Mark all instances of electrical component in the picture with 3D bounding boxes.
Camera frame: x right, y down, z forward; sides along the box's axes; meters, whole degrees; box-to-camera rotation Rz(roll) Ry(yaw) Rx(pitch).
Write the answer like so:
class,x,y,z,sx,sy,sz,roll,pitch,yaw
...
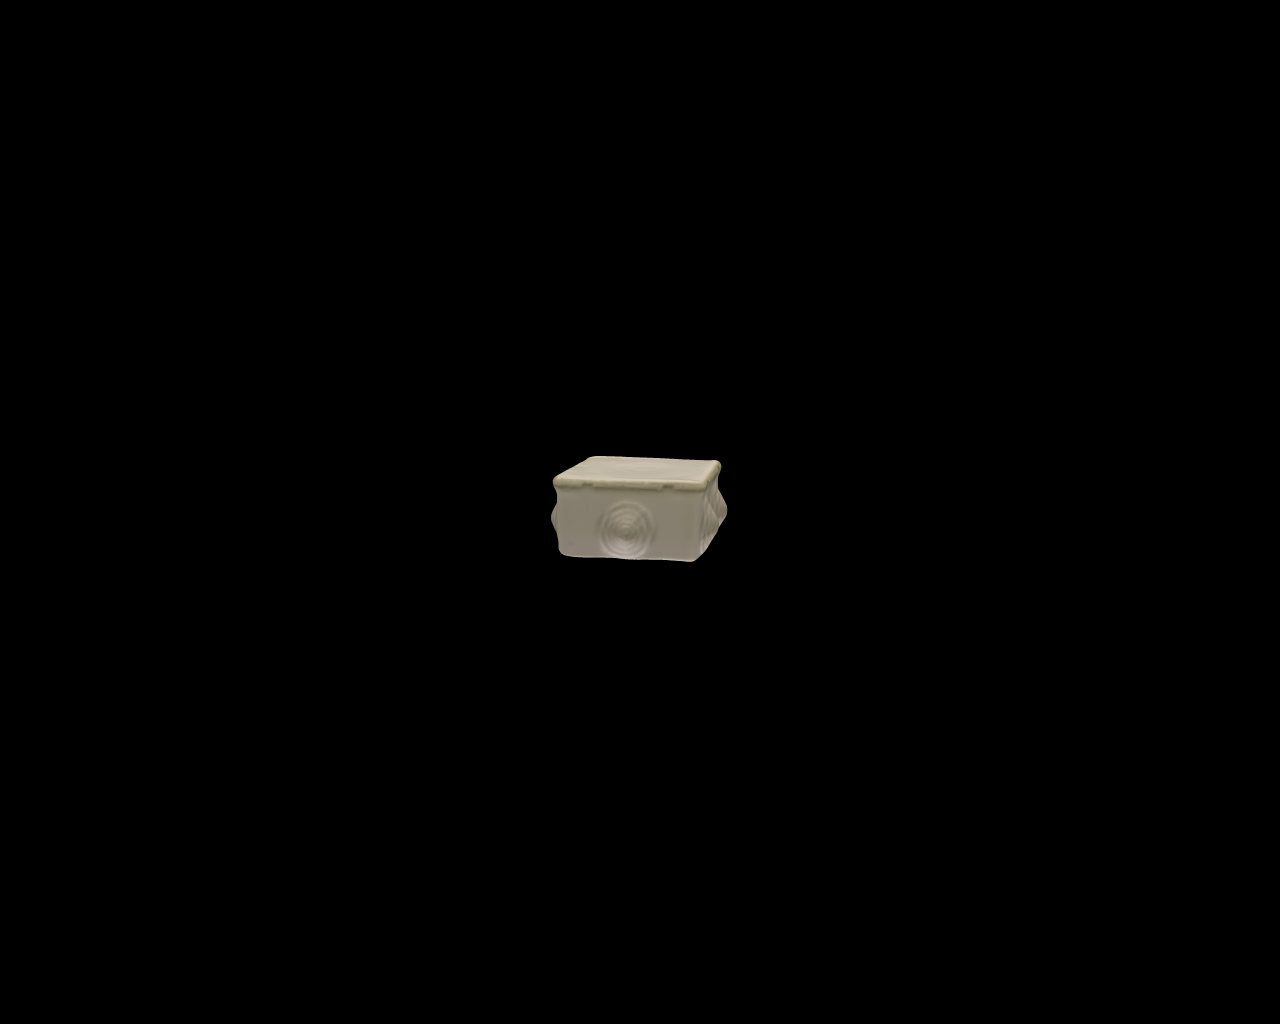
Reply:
class,x,y,z,sx,sy,sz,roll,pitch,yaw
electrical component,0.001,-0.003,0.650,0.100,0.048,0.100,2,12,11
